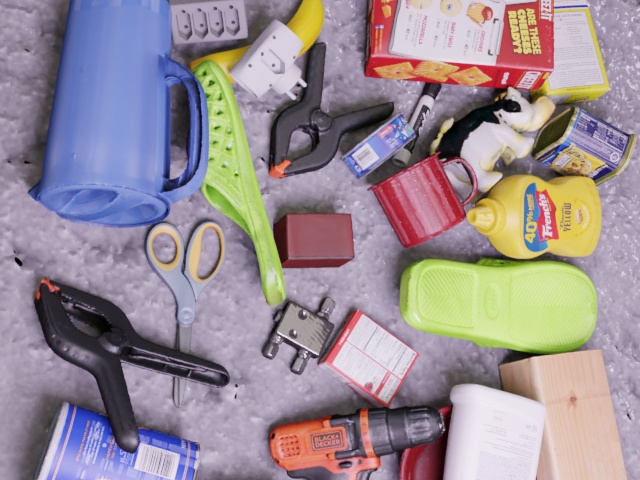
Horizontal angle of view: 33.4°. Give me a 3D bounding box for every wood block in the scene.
[{"bbox_3d":[0.275,0.233,1.190,0.090,0.090,0.206,-5,79,-18],"label":"wood block"}]

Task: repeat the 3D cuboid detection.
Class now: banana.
[{"bbox_3d":[-0.058,-0.226,1.223,0.070,0.037,0.197,42,66,15],"label":"banana"}]

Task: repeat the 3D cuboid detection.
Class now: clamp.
[{"bbox_3d":[0.007,-0.131,1.219,0.120,0.039,0.171,30,73,-3],"label":"clamp"},{"bbox_3d":[-0.199,0.110,1.067,0.210,0.036,0.164,42,32,20],"label":"clamp"}]

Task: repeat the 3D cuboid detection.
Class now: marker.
[{"bbox_3d":[0.116,-0.141,1.266,0.020,0.020,0.121,29,70,-10],"label":"marker"}]

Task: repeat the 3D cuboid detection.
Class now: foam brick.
[{"bbox_3d":[-0.008,0.001,1.174,0.078,0.053,0.051,0,77,-19],"label":"foam brick"}]

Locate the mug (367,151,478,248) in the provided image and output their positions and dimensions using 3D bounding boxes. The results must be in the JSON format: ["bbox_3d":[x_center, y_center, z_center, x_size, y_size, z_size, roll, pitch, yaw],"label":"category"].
[{"bbox_3d":[0.123,-0.049,1.205,0.117,0.093,0.081,-28,92,0],"label":"mug"}]

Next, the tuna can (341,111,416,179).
[{"bbox_3d":[0.067,-0.106,1.206,0.086,0.086,0.034,-39,92,-22],"label":"tuna can"}]

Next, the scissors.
[{"bbox_3d":[-0.158,0.067,1.128,0.096,0.016,0.201,22,71,-10],"label":"scissors"}]

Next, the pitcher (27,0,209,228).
[{"bbox_3d":[-0.204,-0.142,1.102,0.149,0.145,0.243,11,70,-28],"label":"pitcher"}]

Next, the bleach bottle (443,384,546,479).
[{"bbox_3d":[0.163,0.282,1.096,0.102,0.068,0.251,17,74,-13],"label":"bleach bottle"}]

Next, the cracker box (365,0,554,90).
[{"bbox_3d":[0.164,-0.270,1.263,0.213,0.072,0.164,4,76,-4],"label":"cracker box"}]

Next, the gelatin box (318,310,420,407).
[{"bbox_3d":[0.054,0.132,1.174,0.089,0.030,0.073,36,67,-7],"label":"gelatin box"}]

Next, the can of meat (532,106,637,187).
[{"bbox_3d":[0.313,-0.110,1.280,0.084,0.102,0.057,27,71,-8],"label":"can of meat"}]

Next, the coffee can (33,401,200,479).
[{"bbox_3d":[-0.199,0.225,1.030,0.140,0.103,0.103,20,72,-13],"label":"coffee can"}]

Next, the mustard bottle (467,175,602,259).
[{"bbox_3d":[0.243,-0.027,1.228,0.191,0.058,0.096,-1,94,-37],"label":"mustard bottle"}]

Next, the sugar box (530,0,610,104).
[{"bbox_3d":[0.295,-0.260,1.340,0.093,0.048,0.176,-7,76,-19],"label":"sugar box"}]

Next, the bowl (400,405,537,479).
[{"bbox_3d":[0.152,0.260,1.161,0.162,0.055,0.162,4,76,-17],"label":"bowl"}]

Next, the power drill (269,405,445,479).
[{"bbox_3d":[0.048,0.267,1.092,0.184,0.057,0.187,-11,79,13],"label":"power drill"}]
